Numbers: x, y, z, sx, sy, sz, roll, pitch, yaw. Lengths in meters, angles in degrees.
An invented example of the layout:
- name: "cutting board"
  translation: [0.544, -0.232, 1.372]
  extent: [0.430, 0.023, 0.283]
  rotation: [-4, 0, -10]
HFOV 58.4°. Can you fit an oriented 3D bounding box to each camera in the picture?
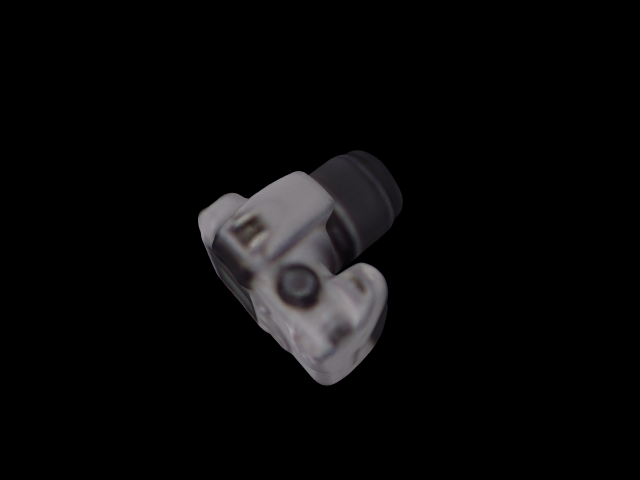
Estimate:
- name: "camera"
  translation: [0.004, 0.001, 0.400]
  extent: [0.137, 0.101, 0.143]
  rotation: [-38, 68, -18]
